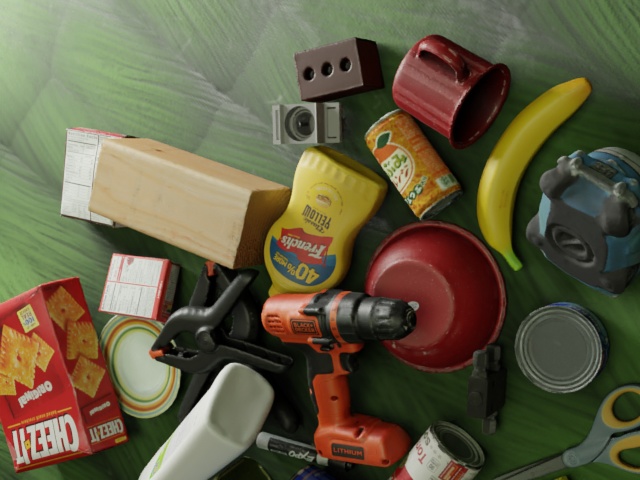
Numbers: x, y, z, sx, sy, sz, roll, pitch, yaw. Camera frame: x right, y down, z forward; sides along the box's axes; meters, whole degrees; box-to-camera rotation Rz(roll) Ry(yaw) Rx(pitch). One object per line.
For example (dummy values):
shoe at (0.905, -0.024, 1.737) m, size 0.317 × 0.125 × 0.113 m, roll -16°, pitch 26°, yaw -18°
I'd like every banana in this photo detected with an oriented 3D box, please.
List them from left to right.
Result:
banana at (0.198, -0.072, 1.039) m, size 0.069 × 0.037 × 0.198 m, roll 20°, pitch 107°, yaw 8°

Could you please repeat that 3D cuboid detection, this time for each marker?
marker at (-0.016, 0.238, 1.198) m, size 0.121 × 0.020 × 0.020 m, roll 10°, pitch 100°, yaw 28°

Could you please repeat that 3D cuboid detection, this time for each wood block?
wood block at (-0.147, -0.045, 1.202) m, size 0.206 × 0.090 × 0.090 m, roll 21°, pitch 104°, yaw 26°

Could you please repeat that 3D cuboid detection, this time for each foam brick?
foam brick at (0.019, -0.177, 1.116) m, size 0.078 × 0.051 × 0.053 m, roll -10°, pitch 90°, yaw 30°

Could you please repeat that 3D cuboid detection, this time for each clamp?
clamp at (-0.110, 0.113, 1.184) m, size 0.172 × 0.039 × 0.120 m, roll -27°, pitch 88°, yaw 30°
clamp at (-0.097, 0.126, 1.222) m, size 0.165 × 0.036 × 0.210 m, roll 4°, pitch 101°, yaw 28°

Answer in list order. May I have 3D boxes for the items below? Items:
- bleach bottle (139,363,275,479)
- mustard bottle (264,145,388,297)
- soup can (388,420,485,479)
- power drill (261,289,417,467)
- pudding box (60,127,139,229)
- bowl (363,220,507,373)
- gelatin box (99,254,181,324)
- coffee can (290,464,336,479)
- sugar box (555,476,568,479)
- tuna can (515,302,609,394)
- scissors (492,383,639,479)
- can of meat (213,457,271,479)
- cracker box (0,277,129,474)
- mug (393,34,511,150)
bleach bottle at (-0.145, 0.239, 1.211) m, size 0.068 × 0.102 × 0.251 m, roll 35°, pitch 136°, yaw -9°
mustard bottle at (-0.008, 0.001, 1.146) m, size 0.096 × 0.058 × 0.192 m, roll 31°, pitch 110°, yaw 15°
soup can at (0.114, 0.245, 1.097) m, size 0.068 × 0.068 × 0.102 m, roll 41°, pitch 112°, yaw 19°
power drill at (0.036, 0.139, 1.099) m, size 0.185 × 0.057 × 0.187 m, roll 0°, pitch 113°, yaw 41°
pudding box at (-0.268, -0.077, 1.297) m, size 0.090 × 0.039 × 0.113 m, roll 12°, pitch 99°, yaw 28°
bowl at (0.105, 0.062, 1.091) m, size 0.162 × 0.055 × 0.162 m, roll 4°, pitch 97°, yaw 29°
gelatin box at (-0.215, 0.058, 1.274) m, size 0.089 × 0.030 × 0.073 m, roll 5°, pitch 79°, yaw 29°
coffee can at (0.022, 0.320, 1.137) m, size 0.140 × 0.102 × 0.103 m, roll 29°, pitch 108°, yaw 24°
sugar box at (0.191, 0.313, 1.070) m, size 0.176 × 0.048 × 0.093 m, roll -32°, pitch 89°, yaw 31°
tuna can at (0.235, 0.104, 1.034) m, size 0.086 × 0.033 × 0.086 m, roll 3°, pitch 97°, yaw 29°
scissors at (0.252, 0.193, 1.045) m, size 0.202 × 0.016 × 0.096 m, roll -9°, pitch 89°, yaw 30°
can of meat at (-0.111, 0.298, 1.211) m, size 0.084 × 0.102 × 0.057 m, roll -44°, pitch 81°, yaw 23°
cracker box at (-0.342, 0.171, 1.334) m, size 0.164 × 0.071 × 0.214 m, roll -21°, pitch 84°, yaw 38°
mug at (0.122, -0.152, 1.029) m, size 0.082 × 0.117 × 0.093 m, roll 36°, pitch 82°, yaw 26°
